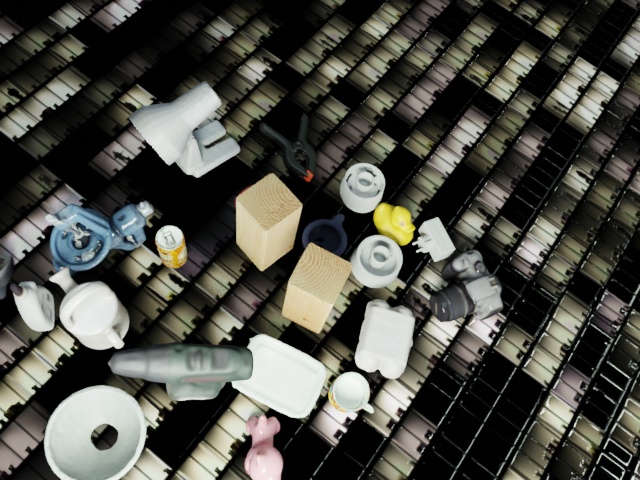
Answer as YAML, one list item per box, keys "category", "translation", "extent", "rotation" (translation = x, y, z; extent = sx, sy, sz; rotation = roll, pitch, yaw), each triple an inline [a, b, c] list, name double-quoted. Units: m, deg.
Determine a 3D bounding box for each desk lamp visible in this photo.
- category: "desk lamp"
  translation: [-0.275, -0.225, 1.185]
  extent: [0.203, 0.213, 0.118]
  rotation: [-36, 76, -20]

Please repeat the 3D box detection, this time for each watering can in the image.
- category: "watering can"
  translation: [-0.417, 0.124, 1.028]
  extent: [0.173, 0.194, 0.101]
  rotation: [25, 66, 3]

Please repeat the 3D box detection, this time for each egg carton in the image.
- category: "egg carton"
  translation: [0.131, 0.197, 1.147]
  extent: [0.107, 0.069, 0.150]
  rotation: [16, 66, -2]

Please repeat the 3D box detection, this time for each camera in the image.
- category: "camera"
  translation: [0.296, 0.104, 1.194]
  extent: [0.137, 0.101, 0.143]
  rotation: [-18, 71, -15]

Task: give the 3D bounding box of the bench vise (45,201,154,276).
- category: "bench vise"
  translation: [-0.426, -0.034, 1.078]
  extent: [0.121, 0.219, 0.208]
  rotation: [37, 67, 8]

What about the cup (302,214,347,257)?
- category: "cup"
  translation: [0.011, 0.004, 1.196]
  extent: [0.091, 0.095, 0.118]
  rotation: [31, 67, 5]

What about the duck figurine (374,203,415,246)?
- category: "duck figurine"
  translation: [0.167, -0.045, 1.245]
  extent: [0.078, 0.086, 0.104]
  rotation: [-35, 76, -20]

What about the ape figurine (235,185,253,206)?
- category: "ape figurine"
  translation: [-0.138, -0.089, 1.215]
  extent: [0.078, 0.092, 0.076]
  rotation: [25, 66, 3]

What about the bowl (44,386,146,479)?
- category: "bowl"
  translation: [-0.385, 0.345, 1.005]
  extent: [0.167, 0.074, 0.167]
  rotation: [3, 67, -7]

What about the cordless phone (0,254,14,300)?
- category: "cordless phone"
  translation: [-0.652, 0.045, 1.031]
  extent: [0.148, 0.185, 0.094]
  rotation: [-9, 69, -12]

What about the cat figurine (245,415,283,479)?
- category: "cat figurine"
  translation: [-0.099, 0.373, 1.012]
  extent: [0.067, 0.117, 0.128]
  rotation: [-1, 67, -8]

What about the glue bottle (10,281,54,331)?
- category: "glue bottle"
  translation: [-0.521, 0.109, 1.030]
  extent: [0.037, 0.173, 0.078]
  rotation: [-6, 68, -10]

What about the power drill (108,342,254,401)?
- category: "power drill"
  translation: [-0.233, 0.229, 1.003]
  extent: [0.230, 0.208, 0.075]
  rotation: [-1, 67, -9]
